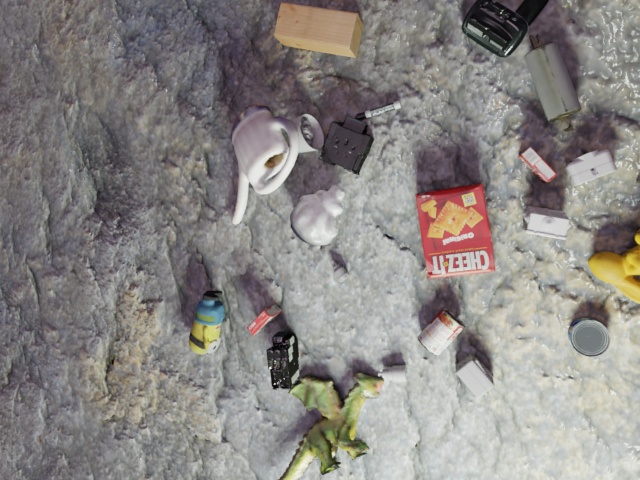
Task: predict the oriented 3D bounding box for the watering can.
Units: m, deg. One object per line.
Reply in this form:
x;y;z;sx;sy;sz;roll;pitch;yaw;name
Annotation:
-0.177;-0.211;1.369;0.342;0.104;0.228;-43;62;36;watering can

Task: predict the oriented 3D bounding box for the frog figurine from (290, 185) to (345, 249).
0.004;-0.067;1.327;0.157;0.122;0.140;-46;61;23;frog figurine

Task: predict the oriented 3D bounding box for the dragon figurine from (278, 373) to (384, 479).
-0.002;0.482;1.358;0.408;0.121;0.247;-29;66;12;dragon figurine
